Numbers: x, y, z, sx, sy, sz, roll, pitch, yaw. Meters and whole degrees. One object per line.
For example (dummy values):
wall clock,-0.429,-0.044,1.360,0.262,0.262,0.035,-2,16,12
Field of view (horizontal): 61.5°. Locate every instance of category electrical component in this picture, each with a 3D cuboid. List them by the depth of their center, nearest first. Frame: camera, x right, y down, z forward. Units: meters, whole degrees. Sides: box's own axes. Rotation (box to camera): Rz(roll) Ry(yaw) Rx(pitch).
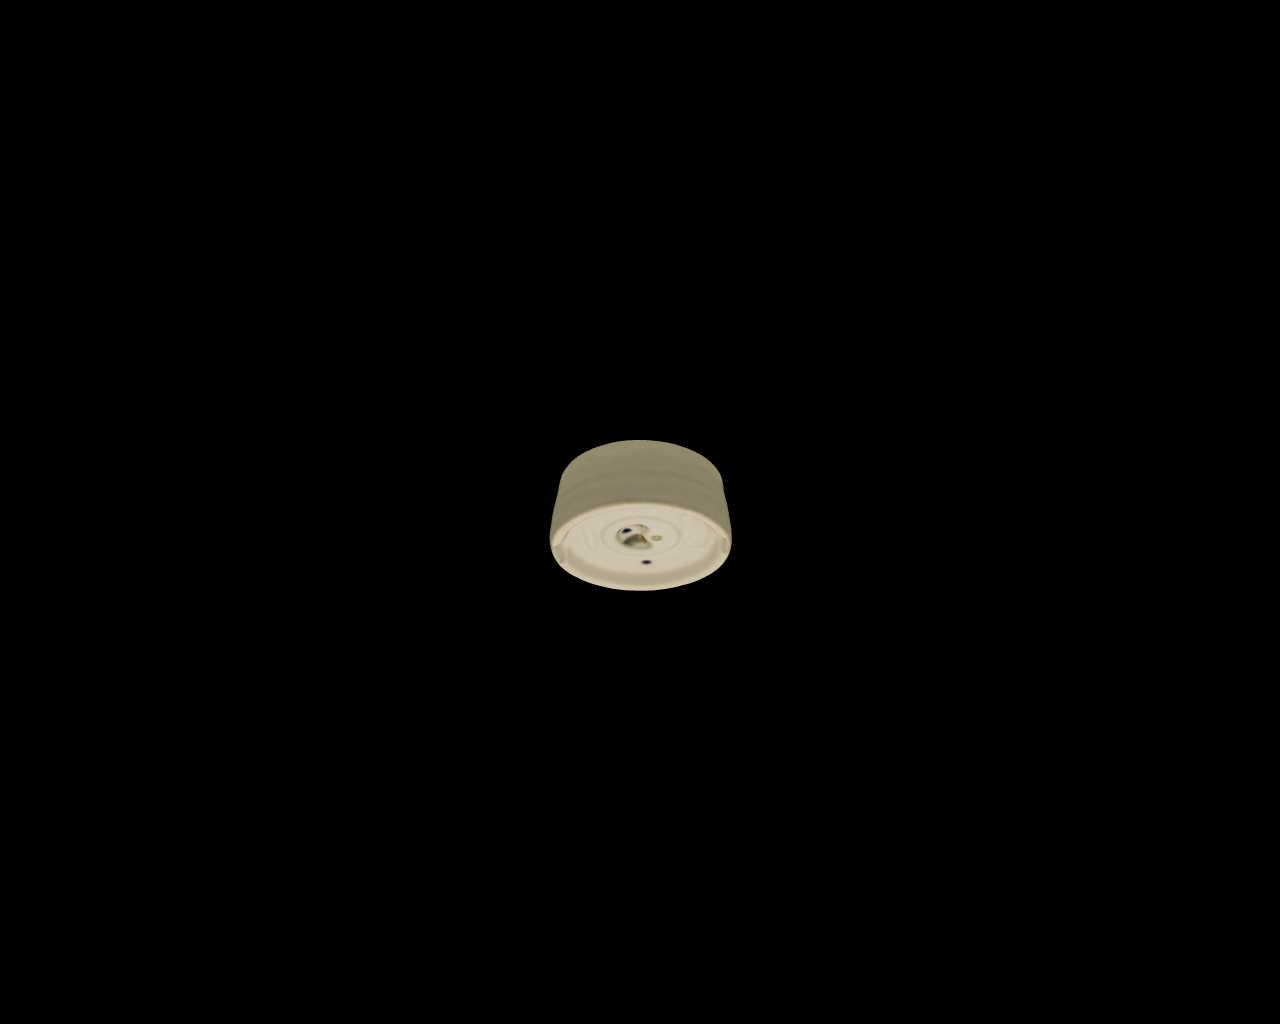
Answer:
electrical component,0.001,-0.003,0.650,0.108,0.060,0.108,0,-31,0
